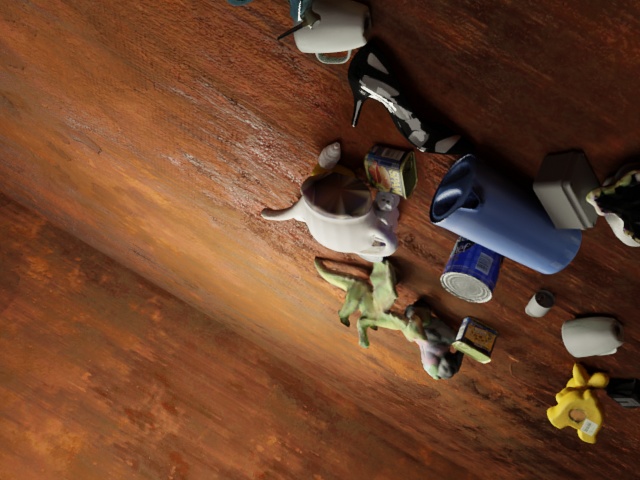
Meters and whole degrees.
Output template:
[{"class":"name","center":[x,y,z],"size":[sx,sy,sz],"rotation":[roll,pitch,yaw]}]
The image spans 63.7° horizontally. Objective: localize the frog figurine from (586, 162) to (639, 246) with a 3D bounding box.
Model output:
[{"class":"frog figurine","center":[0.492,-0.047,0.772],"size":[0.159,0.122,0.139],"rotation":[9,15,-44]}]

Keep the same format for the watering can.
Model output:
[{"class":"watering can","center":[0.003,-0.056,1.116],"size":[0.349,0.106,0.219],"rotation":[18,-29,19]}]

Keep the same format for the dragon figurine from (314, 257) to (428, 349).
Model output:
[{"class":"dragon figurine","center":[0.137,0.134,1.423],"size":[0.123,0.416,0.238],"rotation":[-12,-36,-45]}]
